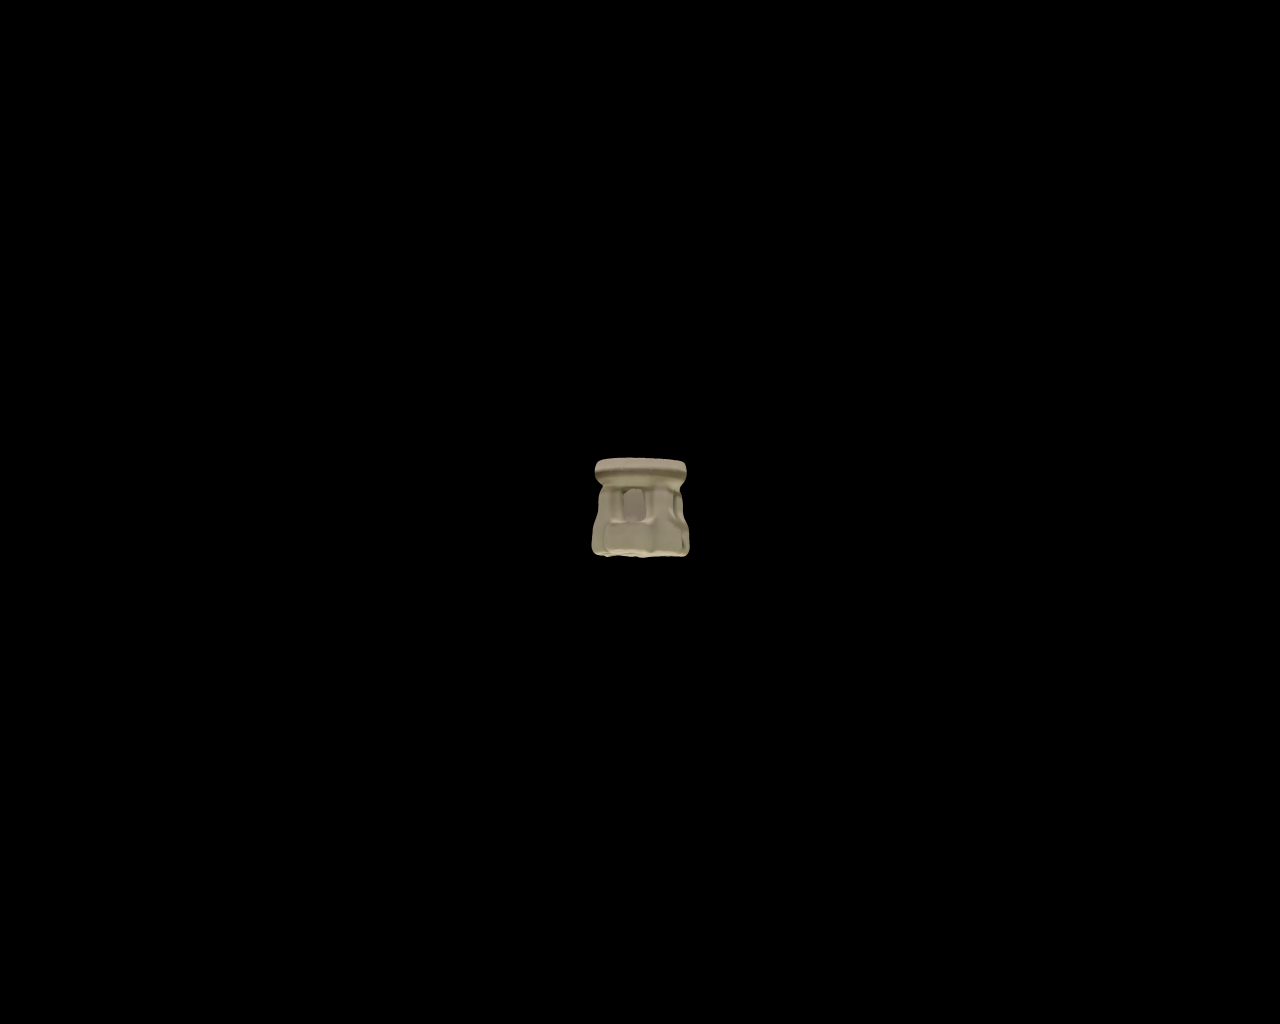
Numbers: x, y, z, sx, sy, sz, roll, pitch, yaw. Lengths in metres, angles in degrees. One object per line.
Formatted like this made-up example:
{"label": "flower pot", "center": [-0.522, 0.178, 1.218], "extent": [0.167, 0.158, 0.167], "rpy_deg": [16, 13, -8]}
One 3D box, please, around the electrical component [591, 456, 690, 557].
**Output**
{"label": "electrical component", "center": [0.001, -0.003, 0.650], "extent": [0.058, 0.057, 0.078], "rpy_deg": [-1, -5, 15]}
